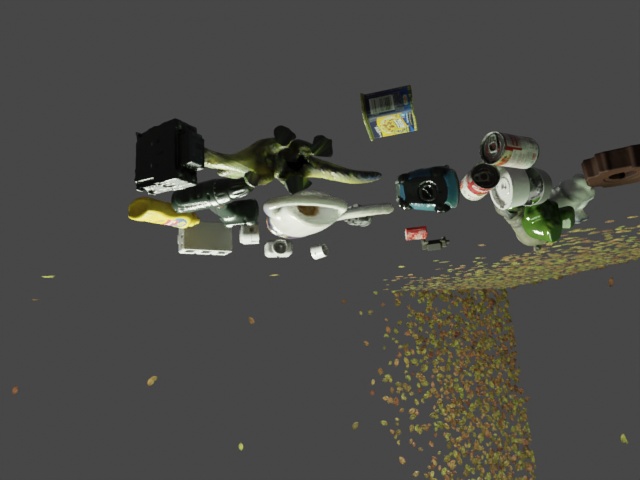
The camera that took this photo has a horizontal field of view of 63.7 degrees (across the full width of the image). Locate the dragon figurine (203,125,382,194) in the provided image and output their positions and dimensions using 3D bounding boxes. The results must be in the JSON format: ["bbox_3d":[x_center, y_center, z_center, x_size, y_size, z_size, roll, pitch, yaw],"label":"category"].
[{"bbox_3d":[-0.095,-0.153,1.062,0.409,0.122,0.243,8,179,-37],"label":"dragon figurine"}]

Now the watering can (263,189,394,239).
[{"bbox_3d":[0.004,-0.069,1.365,0.347,0.105,0.222,3,166,-28],"label":"watering can"}]

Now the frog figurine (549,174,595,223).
[{"bbox_3d":[0.674,-0.124,1.404,0.137,0.126,0.156,1,131,14],"label":"frog figurine"}]
